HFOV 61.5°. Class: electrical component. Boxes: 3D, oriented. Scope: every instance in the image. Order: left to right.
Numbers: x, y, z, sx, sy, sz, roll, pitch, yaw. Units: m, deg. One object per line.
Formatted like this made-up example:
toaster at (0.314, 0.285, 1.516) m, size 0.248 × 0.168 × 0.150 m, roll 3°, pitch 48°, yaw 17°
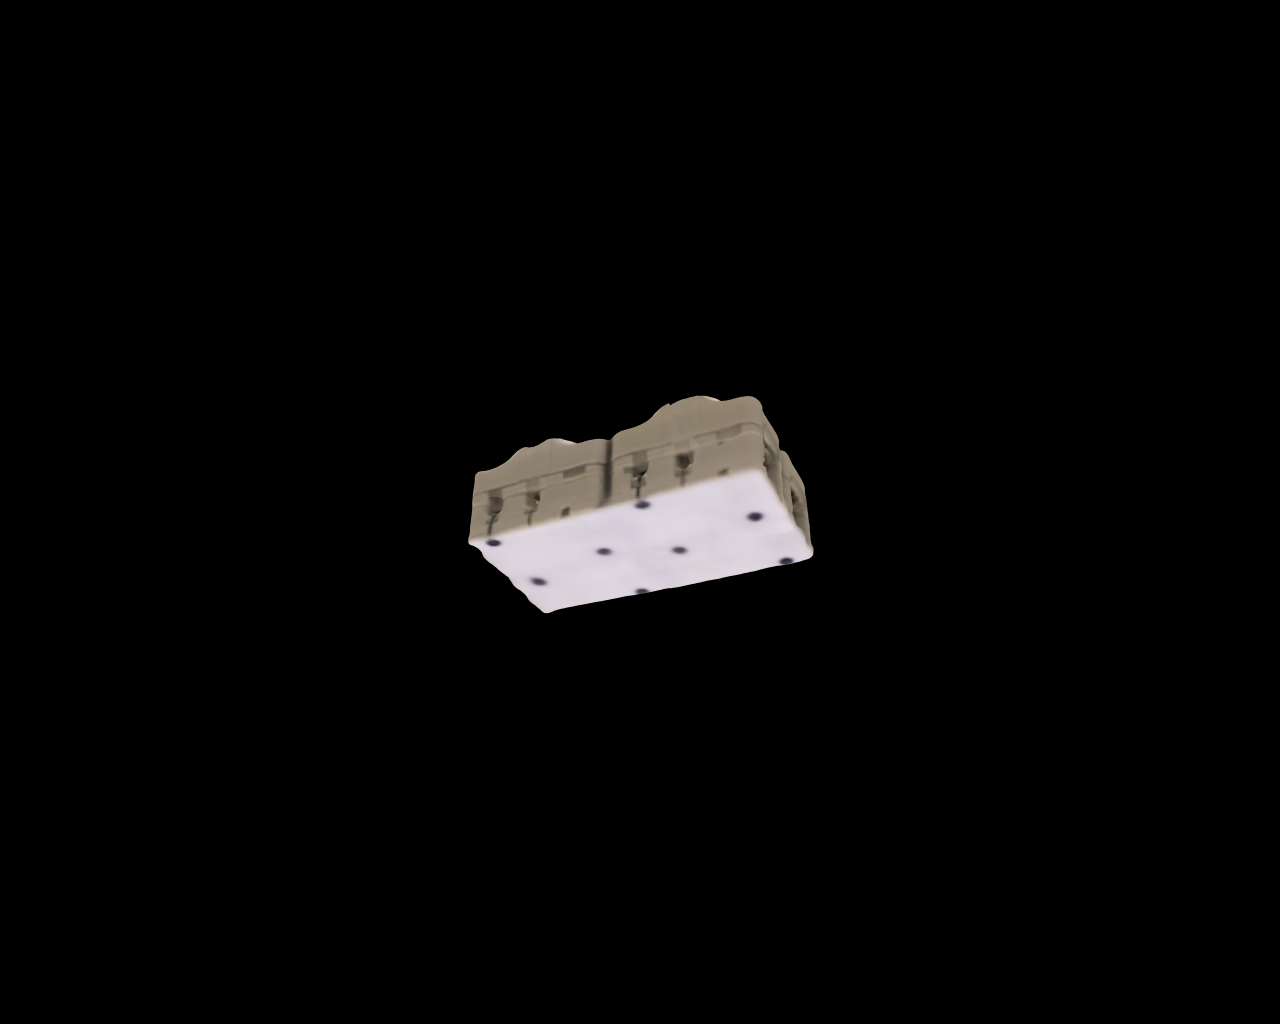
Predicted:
electrical component at (0.001, -0.003, 0.650) m, size 0.186 × 0.060 × 0.105 m, roll -14°, pitch -36°, yaw 20°
